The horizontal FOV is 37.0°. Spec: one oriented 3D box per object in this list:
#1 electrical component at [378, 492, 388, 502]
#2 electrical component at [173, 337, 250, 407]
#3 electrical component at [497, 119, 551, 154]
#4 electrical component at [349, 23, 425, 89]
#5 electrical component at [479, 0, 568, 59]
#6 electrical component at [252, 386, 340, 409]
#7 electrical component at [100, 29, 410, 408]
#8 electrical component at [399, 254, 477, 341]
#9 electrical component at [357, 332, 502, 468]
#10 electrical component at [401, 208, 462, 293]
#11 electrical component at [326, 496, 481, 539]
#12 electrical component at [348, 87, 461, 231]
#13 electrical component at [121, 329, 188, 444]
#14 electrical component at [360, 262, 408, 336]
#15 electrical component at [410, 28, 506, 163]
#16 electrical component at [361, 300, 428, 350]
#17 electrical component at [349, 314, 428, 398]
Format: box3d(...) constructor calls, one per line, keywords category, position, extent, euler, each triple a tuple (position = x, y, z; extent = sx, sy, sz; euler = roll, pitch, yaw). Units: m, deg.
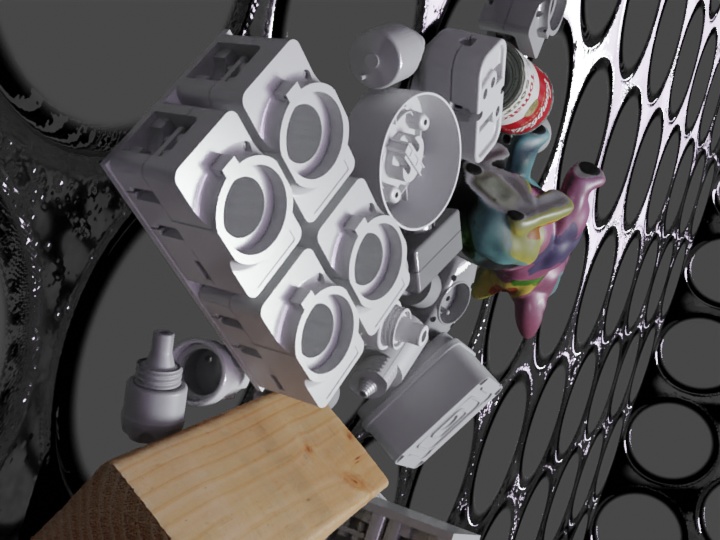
box3d(category="electrical component", position=(-0.004, 0.223, 0.905), extent=(0.061, 0.096, 0.062), euler=(-51, 165, 21))
box3d(category="electrical component", position=(-0.089, 0.061, 0.640), extent=(0.046, 0.040, 0.040), euler=(19, 88, -73))
box3d(category="electrical component", position=(0.159, -0.134, 1.077), extent=(0.065, 0.044, 0.044), euler=(-22, 126, -57))
box3d(category="electrical component", position=(0.024, -0.151, 0.747), extent=(0.078, 0.040, 0.040), euler=(-37, 138, -55))
box3d(category="electrical component", position=(0.150, -0.241, 0.957), extent=(0.089, 0.056, 0.050), euler=(-68, 157, -11))
box3d(category="electrical component", position=(-0.036, 0.078, 0.768), extent=(0.077, 0.044, 0.079), euler=(-59, 154, -31))
box3d(category="electrical component", position=(-0.044, -0.022, 0.589), extent=(0.105, 0.060, 0.186), euler=(-55, 138, -27))
box3d(category="electrical component", position=(0.058, 0.017, 0.939), extent=(0.079, 0.044, 0.077), euler=(21, 97, -52))
box3d(category="electrical component", position=(0.062, 0.115, 0.951), extent=(0.113, 0.057, 0.078), euler=(-43, 157, 4))
box3d(category="electrical component", position=(0.043, -0.035, 0.870), extent=(0.083, 0.047, 0.075), euler=(-43, 133, -49))
box3d(category="electrical component", position=(0.003, 0.203, 0.811), extent=(0.061, 0.150, 0.089), euler=(-71, 158, -8))
box3d(category="electrical component", position=(0.027, -0.082, 0.774), extent=(0.099, 0.064, 0.099), euler=(-48, 147, -46))
box3d(category="electrical component", position=(-0.112, 0.063, 0.594), extent=(0.035, 0.035, 0.061), euler=(-17, 119, -64))
box3d(category="electrical component", position=(0.000, 0.000, 0.797), extent=(0.077, 0.043, 0.079), euler=(-50, 149, -43))
box3d(category="electrical component", position=(0.077, -0.140, 0.855), extent=(0.053, 0.059, 0.095), euler=(-50, 149, -43))
box3d(category="electrical component", position=(0.023, 0.044, 0.859), extent=(0.048, 0.062, 0.048), euler=(-48, 148, -45))
box3d(category="electrical component", position=(0.020, 0.076, 0.900), extent=(0.081, 0.043, 0.043), euler=(-53, 151, -39))
